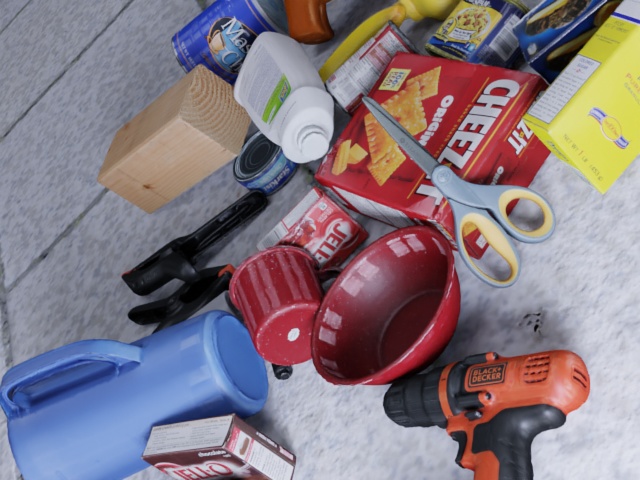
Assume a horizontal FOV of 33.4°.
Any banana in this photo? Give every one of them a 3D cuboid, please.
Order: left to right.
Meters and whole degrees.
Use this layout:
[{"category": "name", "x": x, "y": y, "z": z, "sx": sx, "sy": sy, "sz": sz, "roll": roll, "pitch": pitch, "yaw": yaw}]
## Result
[{"category": "banana", "x": 0.030, "y": -0.195, "z": 1.230, "sx": 0.198, "sy": 0.037, "sz": 0.070, "roll": -51, "pitch": 28, "yaw": 16}]

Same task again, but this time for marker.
[{"category": "marker", "x": -0.049, "y": 0.099, "z": 1.071, "sx": 0.020, "sy": 0.020, "sz": 0.121, "roll": -43, "pitch": 34, "yaw": 12}]

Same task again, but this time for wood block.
[{"category": "wood block", "x": -0.183, "y": -0.122, "z": 1.340, "sx": 0.207, "sy": 0.090, "sz": 0.090, "roll": -27, "pitch": 38, "yaw": 46}]

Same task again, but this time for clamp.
[{"category": "clamp", "x": -0.158, "y": 0.089, "z": 1.188, "sx": 0.172, "sy": 0.039, "sz": 0.120, "roll": -32, "pitch": 38, "yaw": 26}, {"category": "clamp", "x": -0.157, "y": 0.014, "z": 1.244, "sx": 0.210, "sy": 0.036, "sz": 0.164, "roll": -22, "pitch": 20, "yaw": 48}]

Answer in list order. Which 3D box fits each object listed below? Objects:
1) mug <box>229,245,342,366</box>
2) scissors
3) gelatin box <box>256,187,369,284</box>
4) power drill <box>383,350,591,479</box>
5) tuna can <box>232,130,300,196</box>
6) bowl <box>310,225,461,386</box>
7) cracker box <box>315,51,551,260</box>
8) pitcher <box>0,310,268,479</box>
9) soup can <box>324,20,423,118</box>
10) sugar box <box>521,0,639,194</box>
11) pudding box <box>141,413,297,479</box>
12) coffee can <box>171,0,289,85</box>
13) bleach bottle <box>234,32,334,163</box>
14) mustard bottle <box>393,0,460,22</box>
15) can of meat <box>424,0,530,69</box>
[{"category": "mug", "x": -0.022, "y": 0.062, "z": 1.025, "sx": 0.117, "sy": 0.093, "sz": 0.081, "roll": -18, "pitch": 41, "yaw": -6}, {"category": "scissors", "x": 0.125, "y": -0.056, "z": 0.904, "sx": 0.096, "sy": 0.202, "sz": 0.016, "roll": -28, "pitch": -4, "yaw": -3}, {"category": "gelatin box", "x": -0.007, "y": 0.001, "z": 1.067, "sx": 0.089, "sy": 0.073, "sz": 0.030, "roll": -45, "pitch": 34, "yaw": 8}, {"category": "power drill", "x": 0.105, "y": 0.173, "z": 0.789, "sx": 0.185, "sy": 0.057, "sz": 0.187, "roll": -19, "pitch": 46, "yaw": 44}, {"category": "tuna can", "x": -0.062, "y": -0.094, "z": 1.257, "sx": 0.086, "sy": 0.033, "sz": 0.086, "roll": -30, "pitch": 39, "yaw": 28}, {"category": "bowl", "x": 0.068, "y": 0.068, "z": 0.928, "sx": 0.162, "sy": 0.055, "sz": 0.162, "roll": -34, "pitch": 34, "yaw": 27}, {"category": "cracker box", "x": 0.110, "y": -0.090, "z": 1.020, "sx": 0.164, "sy": 0.072, "sz": 0.214, "roll": -56, "pitch": 35, "yaw": -7}, {"category": "pitcher", "x": -0.182, "y": 0.155, "z": 1.045, "sx": 0.243, "sy": 0.149, "sz": 0.145, "roll": -26, "pitch": 83, "yaw": 20}, {"category": "soup can", "x": 0.062, "y": -0.180, "z": 1.165, "sx": 0.102, "sy": 0.068, "sz": 0.068, "roll": -42, "pitch": 35, "yaw": 12}, {"category": "sugar box", "x": 0.256, "y": -0.134, "z": 0.873, "sx": 0.176, "sy": 0.093, "sz": 0.048, "roll": -49, "pitch": 34, "yaw": 4}, {"category": "pudding box", "x": -0.091, "y": 0.197, "z": 0.962, "sx": 0.114, "sy": 0.090, "sz": 0.039, "roll": -18, "pitch": 45, "yaw": 38}, {"category": "coffee can", "x": -0.113, "y": -0.275, "z": 1.425, "sx": 0.140, "sy": 0.102, "sz": 0.103, "roll": -34, "pitch": 37, "yaw": 24}, {"category": "bleach bottle", "x": -0.035, "y": -0.144, "z": 1.163, "sx": 0.103, "sy": 0.068, "sz": 0.251, "roll": -66, "pitch": 23, "yaw": 22}, {"category": "mustard bottle", "x": 0.158, "y": -0.295, "z": 1.171, "sx": 0.192, "sy": 0.058, "sz": 0.096, "roll": -28, "pitch": 39, "yaw": 31}, {"category": "can of meat", "x": 0.164, "y": -0.205, "z": 1.081, "sx": 0.084, "sy": 0.057, "sz": 0.102, "roll": -51, "pitch": 33, "yaw": 3}]
